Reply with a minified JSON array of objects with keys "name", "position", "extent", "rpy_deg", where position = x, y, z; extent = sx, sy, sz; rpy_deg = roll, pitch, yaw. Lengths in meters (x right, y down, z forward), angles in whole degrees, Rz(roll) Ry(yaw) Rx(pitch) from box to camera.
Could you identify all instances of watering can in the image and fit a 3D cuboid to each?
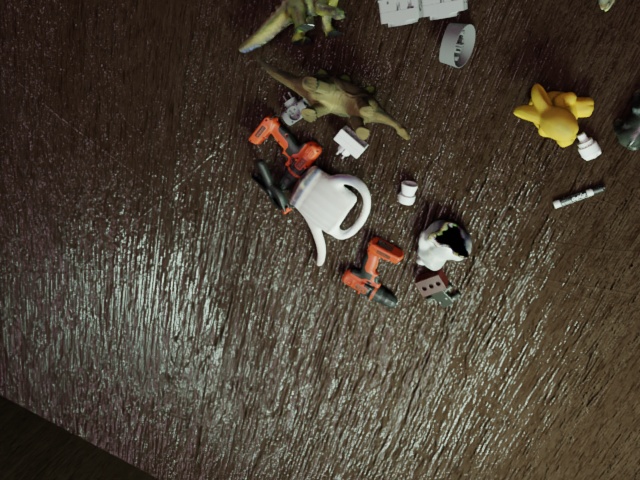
[{"name":"watering can","position":[0.005,-0.075,1.493],"extent":[0.224,0.106,0.340],"rpy_deg":[39,130,2]}]

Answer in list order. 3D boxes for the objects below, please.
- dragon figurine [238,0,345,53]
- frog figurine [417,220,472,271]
[{"name":"dragon figurine","position":[-0.046,-0.626,1.286],"extent":[0.409,0.123,0.242],"rpy_deg":[-5,93,21]},{"name":"frog figurine","position":[0.336,0.019,1.419],"extent":[0.137,0.125,0.157],"rpy_deg":[11,158,-4]}]
